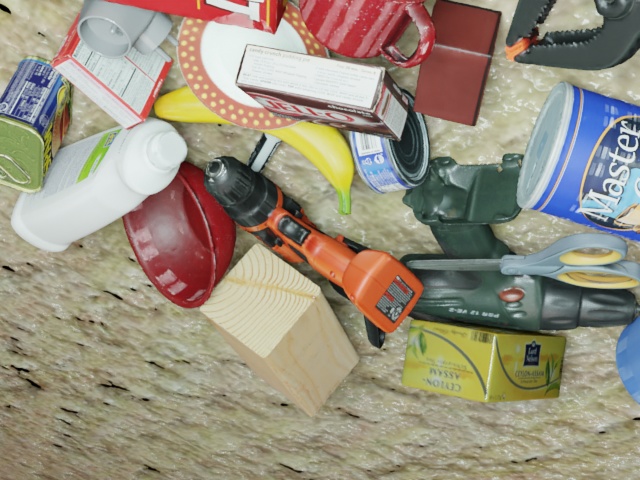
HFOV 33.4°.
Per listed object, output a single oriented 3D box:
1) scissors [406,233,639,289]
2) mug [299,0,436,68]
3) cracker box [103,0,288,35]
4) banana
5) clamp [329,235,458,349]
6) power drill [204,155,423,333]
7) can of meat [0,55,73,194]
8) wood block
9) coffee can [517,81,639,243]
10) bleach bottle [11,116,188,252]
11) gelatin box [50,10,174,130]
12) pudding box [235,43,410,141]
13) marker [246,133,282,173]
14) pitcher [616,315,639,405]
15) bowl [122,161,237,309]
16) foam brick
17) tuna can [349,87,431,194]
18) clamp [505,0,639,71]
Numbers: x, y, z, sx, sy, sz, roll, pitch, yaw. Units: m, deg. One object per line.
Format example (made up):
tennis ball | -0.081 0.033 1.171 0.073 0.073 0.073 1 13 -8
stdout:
scissors | 0.170 0.014 0.897 0.202 0.016 0.096 6 155 10
mug | 0.041 -0.172 0.748 0.117 0.093 0.082 55 151 10
cracker box | -0.124 -0.240 0.749 0.214 0.072 0.164 13 146 5
banana | -0.046 -0.096 0.926 0.198 0.069 0.037 28 175 4
clamp | 0.058 0.061 1.126 0.171 0.039 0.120 42 134 -23
power drill | -0.006 0.001 0.967 0.188 0.057 0.184 35 178 34
can of meat | -0.268 -0.107 0.988 0.057 0.084 0.102 19 146 -3
wood block | -0.036 0.099 1.115 0.091 0.090 0.206 35 167 25
coffee can | 0.237 -0.054 0.829 0.140 0.102 0.103 17 146 -1
bleach bottle | -0.198 -0.054 0.979 0.068 0.102 0.251 32 156 -28
gelatin box | -0.174 -0.149 0.898 0.030 0.073 0.089 -17 134 42
pudding box | 0.004 -0.111 0.807 0.114 0.039 0.090 11 176 19
marker | -0.058 -0.075 1.001 0.020 0.020 0.121 24 145 -10
pitcher | 0.378 0.073 0.941 0.149 0.144 0.243 32 148 -1
bowl | -0.130 -0.017 1.042 0.162 0.055 0.162 30 132 41
foam brick | 0.104 -0.136 0.816 0.051 0.053 0.078 13 144 6
tuna can | 0.059 -0.082 0.881 0.034 0.086 0.086 -9 138 30
clamp | 0.209 -0.163 0.711 0.164 0.036 0.210 50 144 -2
